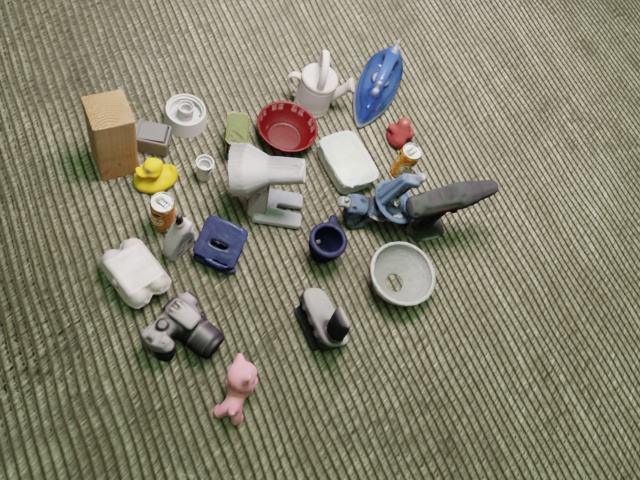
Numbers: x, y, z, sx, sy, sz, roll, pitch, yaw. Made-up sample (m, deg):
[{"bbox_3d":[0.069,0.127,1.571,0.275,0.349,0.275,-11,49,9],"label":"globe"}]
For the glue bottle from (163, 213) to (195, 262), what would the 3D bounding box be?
[{"bbox_3d":[-0.307,-0.016,1.252,0.037,0.173,0.078,40,62,6],"label":"glue bottle"}]

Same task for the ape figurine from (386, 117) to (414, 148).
[{"bbox_3d":[0.226,-0.304,1.586,0.078,0.092,0.076,28,61,-1],"label":"ape figurine"}]

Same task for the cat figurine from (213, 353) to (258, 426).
[{"bbox_3d":[-0.166,0.304,1.170,0.067,0.117,0.128,19,62,-6],"label":"cat figurine"}]

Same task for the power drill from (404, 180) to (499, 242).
[{"bbox_3d":[0.306,-0.077,1.433,0.230,0.208,0.075,-11,68,-20],"label":"power drill"}]

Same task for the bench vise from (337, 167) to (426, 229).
[{"bbox_3d":[0.157,-0.092,1.392,0.208,0.219,0.121,-17,71,-22],"label":"bench vise"}]

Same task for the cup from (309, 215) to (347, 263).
[{"bbox_3d":[0.013,0.005,1.376,0.092,0.095,0.118,16,62,-8],"label":"cup"}]

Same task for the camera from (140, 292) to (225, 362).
[{"bbox_3d":[-0.279,0.196,1.200,0.137,0.100,0.143,38,61,4],"label":"camera"}]

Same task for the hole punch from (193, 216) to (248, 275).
[{"bbox_3d":[-0.226,0.013,1.308,0.108,0.091,0.101,23,61,-4],"label":"hole punch"}]

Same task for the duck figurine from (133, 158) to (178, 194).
[{"bbox_3d":[-0.387,-0.161,1.349,0.105,0.086,0.077,-17,71,-22],"label":"duck figurine"}]

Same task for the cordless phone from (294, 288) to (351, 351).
[{"bbox_3d":[0.019,0.159,1.253,0.094,0.185,0.147,-23,73,-24],"label":"cordless phone"}]

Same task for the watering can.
[{"bbox_3d":[0.005,-0.422,1.522,0.173,0.194,0.101,-11,68,-20],"label":"watering can"}]

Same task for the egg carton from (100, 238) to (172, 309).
[{"bbox_3d":[-0.401,0.072,1.243,0.107,0.069,0.150,-36,79,-27],"label":"egg carton"}]

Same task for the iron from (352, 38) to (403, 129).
[{"bbox_3d":[0.168,-0.444,1.608,0.118,0.141,0.258,24,61,-3],"label":"iron"}]

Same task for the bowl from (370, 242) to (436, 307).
[{"bbox_3d":[0.192,0.093,1.396,0.168,0.074,0.167,6,64,-13],"label":"bowl"}]

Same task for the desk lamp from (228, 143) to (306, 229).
[{"bbox_3d":[-0.121,-0.130,1.336,0.203,0.213,0.118,8,63,-11],"label":"desk lamp"}]
